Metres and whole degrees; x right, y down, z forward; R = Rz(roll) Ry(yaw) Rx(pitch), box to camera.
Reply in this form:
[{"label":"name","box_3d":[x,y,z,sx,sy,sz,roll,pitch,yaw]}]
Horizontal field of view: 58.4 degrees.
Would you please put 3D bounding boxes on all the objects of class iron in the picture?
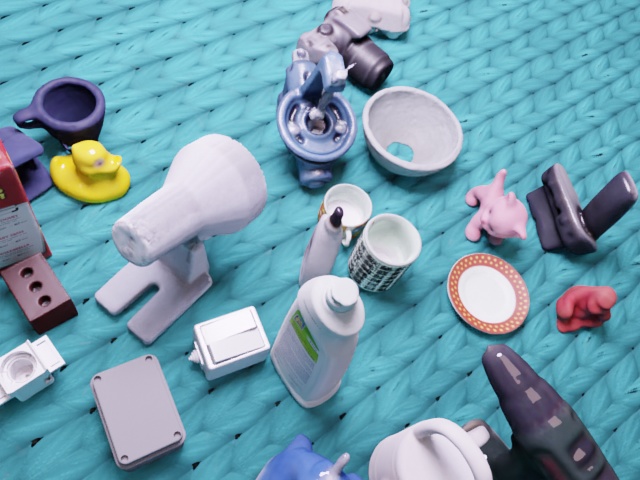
[{"label":"iron","box_3d":[-0.047,0.328,0.586,0.118,0.141,0.259,34,60,6]}]

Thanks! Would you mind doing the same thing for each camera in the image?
[{"label":"camera","box_3d":[0.050,-0.318,0.975,0.136,0.100,0.143,42,61,10]}]

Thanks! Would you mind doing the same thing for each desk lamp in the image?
[{"label":"desk lamp","box_3d":[-0.169,-0.002,0.689,0.118,0.213,0.203,37,61,8]}]

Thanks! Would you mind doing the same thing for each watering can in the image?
[{"label":"watering can","box_3d":[0.123,0.258,0.634,0.101,0.194,0.173,38,61,8]}]

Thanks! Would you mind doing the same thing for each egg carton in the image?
[{"label":"egg carton","box_3d":[0.095,-0.435,1.066,0.150,0.069,0.107,7,61,-10]}]

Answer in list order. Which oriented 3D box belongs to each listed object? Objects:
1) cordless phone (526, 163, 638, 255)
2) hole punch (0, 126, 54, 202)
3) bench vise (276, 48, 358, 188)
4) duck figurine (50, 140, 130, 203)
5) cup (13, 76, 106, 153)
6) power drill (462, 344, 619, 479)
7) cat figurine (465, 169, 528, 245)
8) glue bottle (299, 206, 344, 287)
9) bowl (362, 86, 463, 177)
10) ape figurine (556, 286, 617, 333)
[{"label":"cordless phone","box_3d":[0.414,-0.071,0.885,0.094,0.185,0.147,-5,64,-16]},{"label":"hole punch","box_3d":[-0.425,-0.099,0.748,0.101,0.091,0.109,42,61,10]},{"label":"bench vise","box_3d":[-0.018,-0.210,0.832,0.122,0.219,0.207,-22,70,-23]},{"label":"duck figurine","box_3d":[-0.315,-0.102,0.779,0.104,0.086,0.077,9,61,-9]},{"label":"cup","box_3d":[-0.354,-0.159,0.795,0.118,0.095,0.091,-22,70,-23]},{"label":"power drill","box_3d":[0.233,0.240,0.663,0.076,0.208,0.229,-35,75,-27]},{"label":"cat figurine","box_3d":[0.276,-0.048,0.878,0.067,0.117,0.128,11,61,-8]},{"label":"glue bottle","box_3d":[0.007,0.003,0.753,0.037,0.173,0.078,12,60,-7]},{"label":"bowl","box_3d":[0.140,-0.163,0.930,0.167,0.074,0.167,6,62,-11]},{"label":"ape figurine","box_3d":[0.399,0.096,0.847,0.078,0.092,0.076,27,60,1]}]
